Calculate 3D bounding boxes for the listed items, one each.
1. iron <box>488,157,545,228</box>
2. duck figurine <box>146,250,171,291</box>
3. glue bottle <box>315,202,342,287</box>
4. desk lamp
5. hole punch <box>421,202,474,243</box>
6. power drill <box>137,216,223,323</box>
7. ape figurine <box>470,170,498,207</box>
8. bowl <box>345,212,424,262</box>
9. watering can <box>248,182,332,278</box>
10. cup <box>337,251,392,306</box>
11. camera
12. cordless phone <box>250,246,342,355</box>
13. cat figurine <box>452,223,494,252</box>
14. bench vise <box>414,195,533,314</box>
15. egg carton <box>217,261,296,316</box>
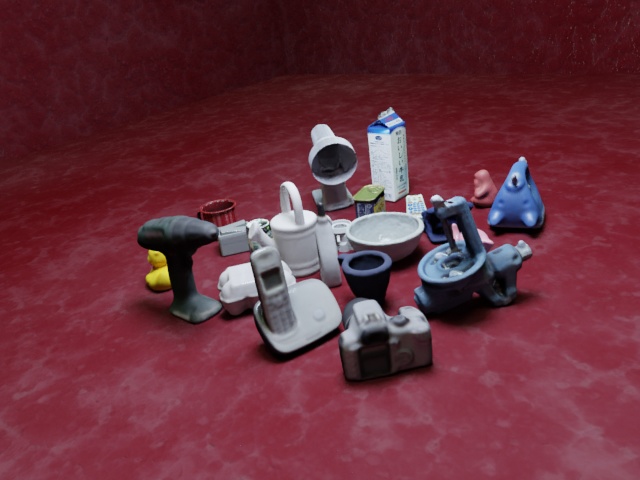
[{"bbox_3d":[0.458,-0.120,1.319,0.118,0.142,0.259,4,27,23],"label":"iron"},{"bbox_3d":[-0.346,0.054,1.244,0.077,0.086,0.104,-14,25,-12],"label":"duck figurine"},{"bbox_3d":[0.010,0.004,1.143,0.037,0.173,0.078,-12,25,-8],"label":"glue bottle"},{"bbox_3d":[0.024,-0.187,1.504,0.118,0.214,0.203,-11,25,-7],"label":"desk lamp"},{"bbox_3d":[0.282,-0.054,1.287,0.108,0.091,0.101,-9,25,-2],"label":"hole punch"},{"bbox_3d":[-0.253,0.047,1.086,0.228,0.209,0.076,13,32,38],"label":"power drill"},{"bbox_3d":[0.402,-0.130,1.416,0.075,0.092,0.078,11,31,35],"label":"ape figurine"},{"bbox_3d":[0.140,0.003,1.225,0.167,0.075,0.167,-6,25,3],"label":"bowl"},{"bbox_3d":[-0.060,-0.025,1.201,0.173,0.194,0.100,-27,31,-36],"label":"watering can"},{"bbox_3d":[0.079,0.076,1.061,0.117,0.095,0.092,17,35,43],"label":"cup"},{"bbox_3d":[0.093,0.138,0.916,0.143,0.101,0.136,-10,25,-6],"label":"camera"},{"bbox_3d":[-0.045,0.087,0.965,0.148,0.185,0.093,-24,29,-31],"label":"cordless phone"},{"bbox_3d":[0.286,0.011,1.114,0.067,0.118,0.127,-12,25,-9],"label":"cat figurine"},{"bbox_3d":[0.257,0.012,0.996,0.208,0.220,0.121,-18,27,-22],"label":"bench vise"},{"bbox_3d":[-0.124,0.089,1.122,0.150,0.069,0.107,-13,25,-11],"label":"egg carton"}]
